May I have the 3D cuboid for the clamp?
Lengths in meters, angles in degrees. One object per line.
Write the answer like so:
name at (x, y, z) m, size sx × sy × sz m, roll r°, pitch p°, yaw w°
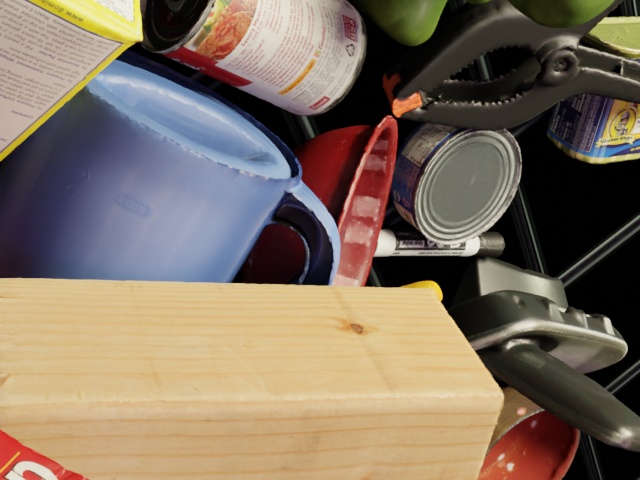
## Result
clamp at (0.144, -0.109, 0.635) m, size 0.210 × 0.036 × 0.164 m, roll -21°, pitch 136°, yaw 8°

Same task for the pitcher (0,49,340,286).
pitcher at (-0.112, 0.036, 0.535) m, size 0.144 × 0.149 × 0.243 m, roll 14°, pitch 112°, yaw -43°

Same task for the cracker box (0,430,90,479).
cracker box at (-0.193, 0.114, 0.388) m, size 0.072 × 0.214 × 0.164 m, roll -47°, pitch 158°, yaw -56°

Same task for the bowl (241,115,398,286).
bowl at (-0.004, 0.001, 0.612) m, size 0.162 × 0.055 × 0.162 m, roll 16°, pitch 90°, yaw -80°

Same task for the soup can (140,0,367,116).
soup can at (-0.033, -0.110, 0.543) m, size 0.102 × 0.069 × 0.068 m, roll 19°, pitch 106°, yaw -42°

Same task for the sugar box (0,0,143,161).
sugar box at (-0.163, -0.068, 0.438) m, size 0.177 × 0.048 × 0.093 m, roll -29°, pitch 144°, yaw 34°

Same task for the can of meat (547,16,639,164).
can of meat at (0.209, -0.103, 0.727) m, size 0.101 × 0.057 × 0.084 m, roll -9°, pitch 125°, yaw -30°

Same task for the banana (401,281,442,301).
banana at (0.016, 0.108, 0.721) m, size 0.198 × 0.070 × 0.037 m, roll -67°, pitch 158°, yaw 7°

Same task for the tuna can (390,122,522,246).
tuna can at (0.088, -0.042, 0.695) m, size 0.086 × 0.034 × 0.086 m, roll -18°, pitch 127°, yaw -25°

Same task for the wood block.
wood block at (-0.040, 0.077, 0.462) m, size 0.205 × 0.091 × 0.090 m, roll 2°, pitch 119°, yaw -20°

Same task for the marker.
marker at (0.081, 0.002, 0.729) m, size 0.120 × 0.020 × 0.020 m, roll 1°, pitch 117°, yaw -35°
